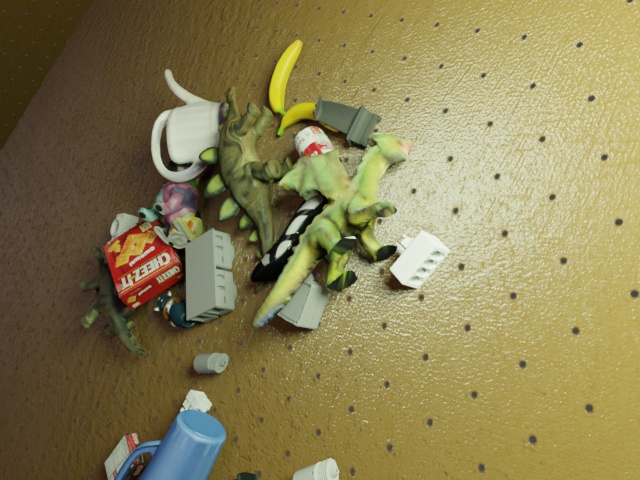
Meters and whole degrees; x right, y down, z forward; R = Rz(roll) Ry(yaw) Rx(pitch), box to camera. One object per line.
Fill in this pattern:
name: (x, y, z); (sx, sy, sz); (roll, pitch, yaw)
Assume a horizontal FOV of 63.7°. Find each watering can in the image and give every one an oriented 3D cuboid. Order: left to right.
watering can: (-0.313, -0.304, 1.295); (0.224, 0.354, 0.102); (-6, -24, 5)

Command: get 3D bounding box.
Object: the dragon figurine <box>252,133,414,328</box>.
dragon figurine: (0.003, -0.046, 0.919); (0.409, 0.248, 0.120); (-34, -36, 8)
